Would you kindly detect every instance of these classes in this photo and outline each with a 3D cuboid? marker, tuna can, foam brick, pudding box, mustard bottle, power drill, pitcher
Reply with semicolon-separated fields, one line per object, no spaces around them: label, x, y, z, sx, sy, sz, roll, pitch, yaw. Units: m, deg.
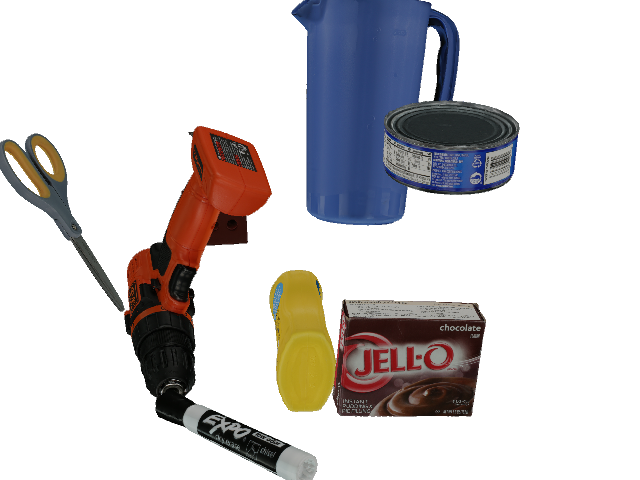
marker;-0.053;0.114;0.627;0.121;0.020;0.020;17;10;37
tuna can;0.083;-0.060;0.684;0.086;0.034;0.086;1;26;0
foam brick;-0.127;-0.029;1.274;0.078;0.053;0.051;-3;29;-3
pudding box;0.070;0.094;0.854;0.113;0.090;0.039;0;26;-8
mustard bottle;-0.022;0.086;1.107;0.058;0.096;0.191;-2;28;-5
power drill;-0.106;0.015;0.873;0.057;0.188;0.184;18;26;-26
pitcher;0.055;-0.143;1.152;0.149;0.243;0.144;8;11;25

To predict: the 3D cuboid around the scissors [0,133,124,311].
scissors;-0.250;-0.027;1.070;0.016;0.201;0.096;-26;27;23
